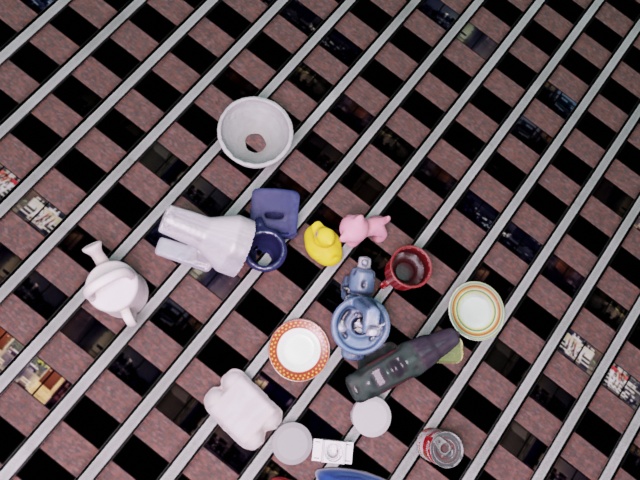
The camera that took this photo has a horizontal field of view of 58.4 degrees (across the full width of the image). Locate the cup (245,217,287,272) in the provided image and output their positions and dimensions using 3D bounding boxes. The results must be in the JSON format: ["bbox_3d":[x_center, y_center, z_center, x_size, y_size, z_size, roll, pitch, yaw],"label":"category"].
[{"bbox_3d":[-0.121,0.017,1.212,0.092,0.095,0.118,-12,79,-10],"label":"cup"}]

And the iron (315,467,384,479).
[{"bbox_3d":[0.108,0.522,1.100,0.258,0.141,0.119,30,75,0],"label":"iron"}]

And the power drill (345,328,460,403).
[{"bbox_3d":[0.150,0.244,1.137,0.230,0.208,0.075,-28,81,-13],"label":"power drill"}]

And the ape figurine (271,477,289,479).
[{"bbox_3d":[-0.068,0.501,1.107,0.076,0.092,0.078,-8,78,-9],"label":"ape figurine"}]

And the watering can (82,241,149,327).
[{"bbox_3d":[-0.404,0.086,1.106,0.173,0.194,0.101,39,75,3],"label":"watering can"}]

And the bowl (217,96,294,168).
[{"bbox_3d":[-0.144,-0.229,1.278,0.167,0.074,0.167,2,77,-7],"label":"bowl"}]

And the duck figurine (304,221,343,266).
[{"bbox_3d":[0.011,0.004,1.238,0.077,0.086,0.104,-31,83,-13],"label":"duck figurine"}]

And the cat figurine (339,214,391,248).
[{"bbox_3d":[0.093,-0.028,1.240,0.128,0.117,0.067,-14,79,-10],"label":"cat figurine"}]

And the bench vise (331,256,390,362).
[{"bbox_3d":[0.076,0.134,1.147,0.121,0.219,0.207,-11,78,-10],"label":"bench vise"}]

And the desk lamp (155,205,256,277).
[{"bbox_3d":[-0.233,0.000,1.140,0.203,0.213,0.118,18,75,-3],"label":"desk lamp"}]

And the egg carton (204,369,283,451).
[{"bbox_3d":[-0.154,0.339,1.145,0.150,0.069,0.107,43,75,4],"label":"egg carton"}]

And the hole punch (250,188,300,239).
[{"bbox_3d":[-0.096,-0.055,1.235,0.109,0.091,0.101,3,76,-7],"label":"hole punch"}]
